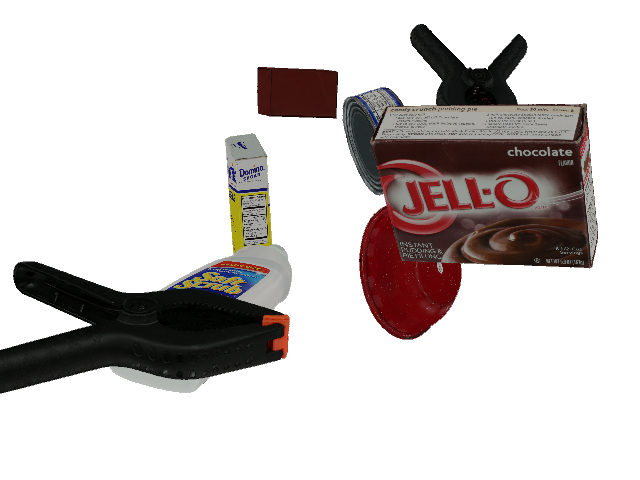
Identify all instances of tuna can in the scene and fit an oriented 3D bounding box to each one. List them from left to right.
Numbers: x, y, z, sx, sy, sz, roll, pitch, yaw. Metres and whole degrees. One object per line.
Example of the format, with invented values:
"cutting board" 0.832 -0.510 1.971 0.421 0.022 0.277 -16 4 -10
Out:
"tuna can" 0.051 -0.083 0.890 0.033 0.086 0.086 -20 5 -13

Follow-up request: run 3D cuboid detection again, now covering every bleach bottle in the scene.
"bleach bottle" -0.102 0.059 1.049 0.103 0.068 0.250 12 25 19

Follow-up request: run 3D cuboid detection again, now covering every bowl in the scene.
"bowl" 0.116 0.034 1.240 0.055 0.162 0.161 -9 -6 41

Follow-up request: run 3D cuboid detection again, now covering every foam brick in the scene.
"foam brick" -0.025 -0.160 1.155 0.078 0.051 0.053 -1 11 -18

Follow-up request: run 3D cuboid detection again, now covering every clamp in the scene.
"clamp" -0.128 0.055 0.724 0.210 0.036 0.164 0 24 -9
"clamp" 0.142 -0.156 1.052 0.120 0.171 0.039 7 -44 5

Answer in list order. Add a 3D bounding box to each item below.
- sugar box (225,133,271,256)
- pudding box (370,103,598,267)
"sugar box" -0.089 -0.035 1.329 0.048 0.176 0.093 -9 24 -10
"pudding box" 0.091 -0.030 0.584 0.114 0.090 0.039 0 45 21
